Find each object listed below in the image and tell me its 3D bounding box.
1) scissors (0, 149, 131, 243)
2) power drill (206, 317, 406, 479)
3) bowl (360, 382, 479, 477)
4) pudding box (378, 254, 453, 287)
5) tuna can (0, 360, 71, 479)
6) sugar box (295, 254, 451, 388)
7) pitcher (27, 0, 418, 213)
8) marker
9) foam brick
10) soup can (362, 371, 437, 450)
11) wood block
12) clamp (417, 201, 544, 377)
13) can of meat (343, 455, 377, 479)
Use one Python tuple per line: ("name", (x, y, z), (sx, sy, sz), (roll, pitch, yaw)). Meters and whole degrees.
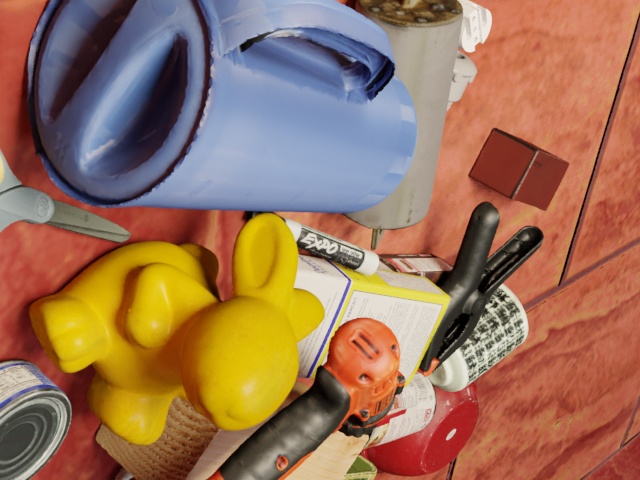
("scissors", (-0.172, -0.004, 0.602), (0.201, 0.016, 0.096), (50, 49, -55))
("power drill", (-0.022, 0.142, 0.720), (0.187, 0.057, 0.184), (-42, 162, -17))
("bowl", (0.117, 0.191, 1.117), (0.161, 0.055, 0.162), (-31, 139, -33))
("pudding box", (0.067, 0.068, 0.965), (0.089, 0.039, 0.113), (-1, 117, -49))
("tuna can", (-0.200, 0.120, 0.674), (0.086, 0.034, 0.086), (-40, 150, -29))
("sugar box", (0.015, 0.066, 0.862), (0.175, 0.048, 0.093), (13, 108, -36))
("pitcher", (-0.034, -0.080, 0.630), (0.242, 0.149, 0.145), (4, 112, -56))
("marker", (-0.005, 0.001, 0.805), (0.120, 0.020, 0.020), (22, 100, -35))
("foam brick", (0.187, -0.065, 0.993), (0.078, 0.051, 0.053), (12, 107, -55))
("soup can", (0.054, 0.155, 0.997), (0.102, 0.069, 0.068), (-5, 121, -50))
("wood block", (-0.061, 0.153, 0.833), (0.091, 0.090, 0.205), (-58, 147, 3))
("clamp", (0.138, 0.045, 0.962), (0.120, 0.039, 0.172), (9, 116, -47))
("can of meat", (0.000, 0.245, 1.016), (0.101, 0.058, 0.084), (12, 105, -55))
